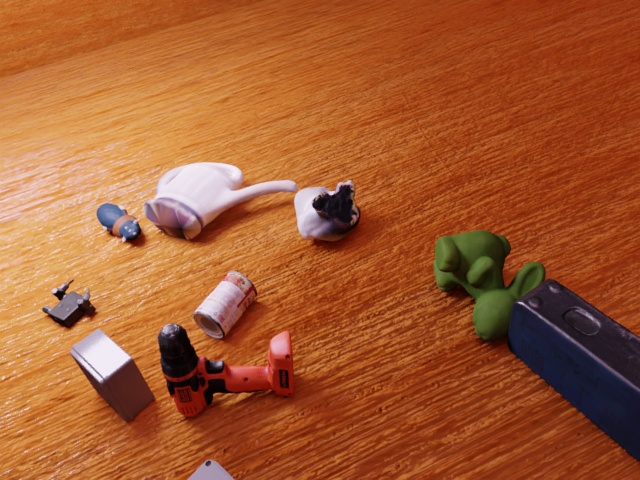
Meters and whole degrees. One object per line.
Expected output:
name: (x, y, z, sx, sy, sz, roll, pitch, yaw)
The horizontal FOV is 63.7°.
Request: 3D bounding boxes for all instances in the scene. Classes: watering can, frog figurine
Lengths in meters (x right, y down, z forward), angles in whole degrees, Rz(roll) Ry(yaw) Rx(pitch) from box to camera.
watering can: (-0.241, -0.096, 1.149, 0.348, 0.101, 0.229, 11, 46, 27)
frog figurine: (0.003, -0.053, 1.062, 0.140, 0.122, 0.158, -52, 17, -27)
